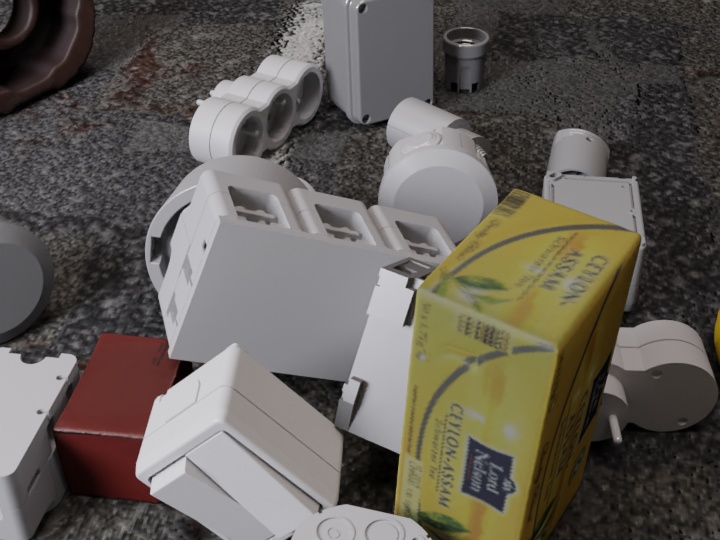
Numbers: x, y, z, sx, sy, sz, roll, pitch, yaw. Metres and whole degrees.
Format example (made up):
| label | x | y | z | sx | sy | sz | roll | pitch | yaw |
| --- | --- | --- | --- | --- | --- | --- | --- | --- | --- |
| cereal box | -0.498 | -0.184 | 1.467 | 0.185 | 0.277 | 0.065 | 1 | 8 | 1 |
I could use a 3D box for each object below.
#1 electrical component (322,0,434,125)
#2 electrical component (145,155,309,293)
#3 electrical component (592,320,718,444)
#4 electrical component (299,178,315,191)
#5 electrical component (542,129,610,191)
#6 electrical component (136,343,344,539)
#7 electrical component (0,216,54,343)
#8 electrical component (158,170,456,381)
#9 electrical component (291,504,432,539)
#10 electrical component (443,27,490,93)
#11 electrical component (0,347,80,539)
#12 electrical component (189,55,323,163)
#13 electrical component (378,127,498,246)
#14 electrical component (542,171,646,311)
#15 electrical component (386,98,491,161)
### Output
| label | x | y | z | sx | sy | sz | roll | pitch | yaw |
| --- | --- | --- | --- | --- | --- | --- | --- | --- | --- |
| electrical component | 0.017 | -0.183 | 0.884 | 0.078 | 0.113 | 0.057 | -17 | 37 | -22 |
| electrical component | -0.074 | -0.020 | 0.672 | 0.108 | 0.108 | 0.060 | 2 | 30 | 3 |
| electrical component | 0.127 | 0.069 | 0.591 | 0.138 | 0.052 | 0.073 | 1 | 37 | 1 |
| electrical component | -0.054 | -0.033 | 0.734 | 0.066 | 0.048 | 0.055 | -14 | 29 | 20 |
| electrical component | 0.161 | -0.077 | 0.795 | 0.043 | 0.043 | 0.081 | 8 | 37 | 12 |
| electrical component | -0.053 | 0.096 | 0.527 | 0.062 | 0.096 | 0.061 | -35 | 27 | 25 |
| electrical component | -0.235 | 0.003 | 0.664 | 0.080 | 0.080 | 0.051 | -28 | 39 | -32 |
| electrical component | -0.027 | 0.006 | 0.605 | 0.150 | 0.089 | 0.061 | 10 | 30 | -25 |
| electrical component | -0.001 | 0.150 | 0.484 | 0.080 | 0.051 | 0.080 | 0 | 36 | 0 |
| electrical component | 0.092 | -0.182 | 0.936 | 0.040 | 0.046 | 0.040 | 0 | 36 | 0 |
| electrical component | -0.181 | 0.092 | 0.561 | 0.050 | 0.055 | 0.089 | 5 | 36 | 7 |
| electrical component | -0.095 | -0.130 | 0.863 | 0.074 | 0.052 | 0.138 | 18 | 39 | 23 |
| electrical component | 0.053 | -0.055 | 0.738 | 0.080 | 0.080 | 0.051 | 0 | 31 | 1 |
| electrical component | 0.147 | -0.013 | 0.694 | 0.062 | 0.061 | 0.096 | 4 | 37 | 7 |
| electrical component | 0.064 | -0.099 | 0.827 | 0.081 | 0.043 | 0.043 | 30 | 46 | 35 |
